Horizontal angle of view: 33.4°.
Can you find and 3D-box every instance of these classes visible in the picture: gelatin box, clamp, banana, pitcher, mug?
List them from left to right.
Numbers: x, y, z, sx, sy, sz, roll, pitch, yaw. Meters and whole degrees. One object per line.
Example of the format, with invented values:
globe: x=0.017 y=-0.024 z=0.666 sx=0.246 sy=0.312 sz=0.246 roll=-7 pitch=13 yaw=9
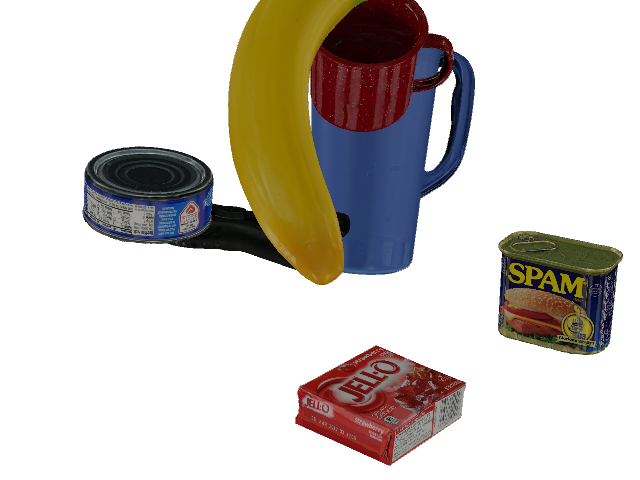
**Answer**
clamp: x=-0.076 y=-0.008 z=0.946 sx=0.210 sy=0.036 sz=0.164 roll=6 pitch=13 yaw=-1
banana: x=-0.010 y=-0.069 z=0.502 sx=0.069 sy=0.197 sz=0.037 roll=8 pitch=-34 yaw=5
mug: x=0.045 y=-0.139 z=0.831 sx=0.117 sy=0.093 sz=0.081 roll=-1 pitch=-35 yaw=-2
pitcher: x=0.061 y=-0.092 z=1.101 sx=0.149 sy=0.243 sz=0.144 roll=11 pitch=14 yaw=32
gelatin box: x=0.039 y=0.103 z=0.683 sx=0.073 sy=0.030 sz=0.089 roll=20 pitch=24 yaw=34

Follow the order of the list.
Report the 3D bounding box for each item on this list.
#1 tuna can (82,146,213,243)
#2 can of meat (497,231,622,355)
tuna can: x=-0.114 y=-0.032 z=0.707 sx=0.086 sy=0.034 sz=0.086 roll=6 pitch=26 yaw=-3
can of meat: x=0.205 y=0.046 z=0.927 sx=0.102 sy=0.084 sz=0.057 roll=13 pitch=26 yaw=31
